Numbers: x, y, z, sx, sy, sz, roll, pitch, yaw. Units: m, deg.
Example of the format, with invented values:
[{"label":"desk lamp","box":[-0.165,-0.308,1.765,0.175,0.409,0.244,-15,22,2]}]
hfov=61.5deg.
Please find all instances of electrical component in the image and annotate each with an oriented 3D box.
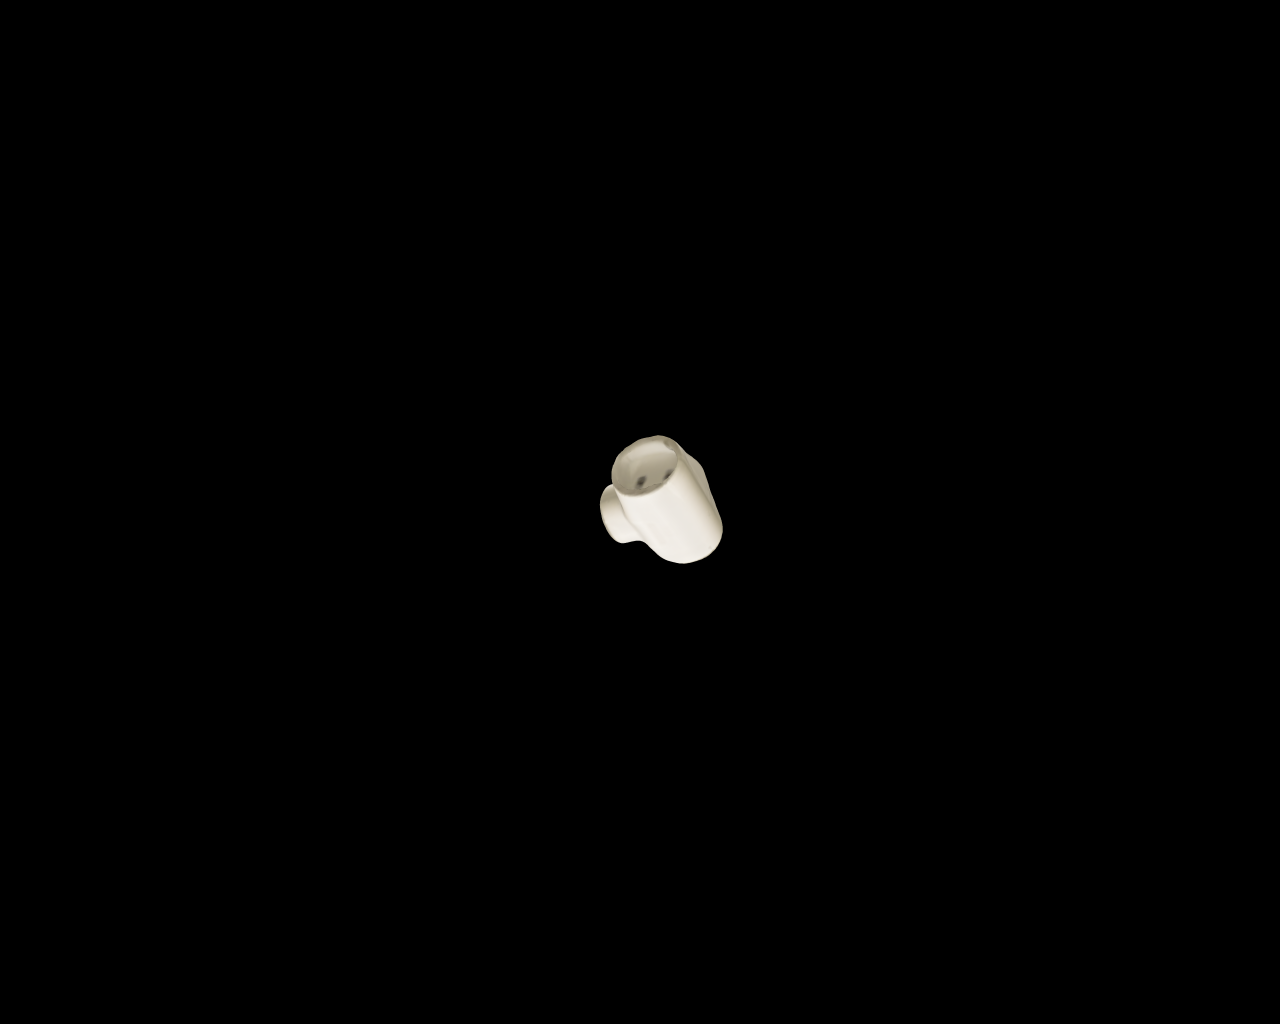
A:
[{"label":"electrical component","box":[0.001,-0.003,0.650,0.079,0.043,0.077,-13,-38,18]}]
